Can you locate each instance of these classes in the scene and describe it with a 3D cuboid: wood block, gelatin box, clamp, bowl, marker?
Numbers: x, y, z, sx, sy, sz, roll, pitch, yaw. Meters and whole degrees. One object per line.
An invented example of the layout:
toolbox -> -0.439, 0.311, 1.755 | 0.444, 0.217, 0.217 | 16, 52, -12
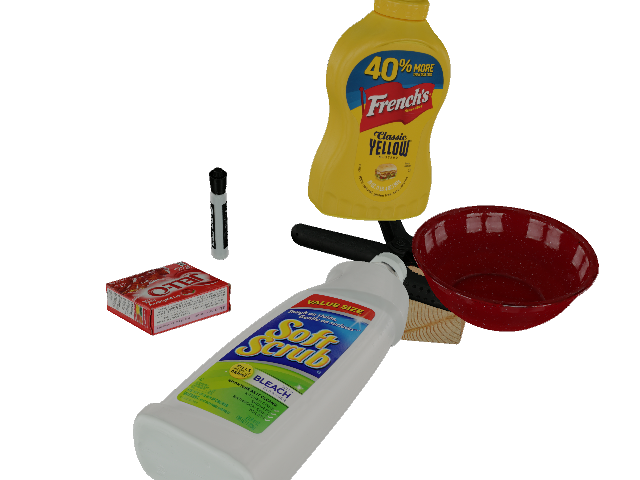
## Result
wood block -> 0.181, 0.070, 1.621 | 0.091, 0.090, 0.206 | 3, 22, 13
gelatin box -> -0.136, 0.050, 0.961 | 0.089, 0.030, 0.073 | -17, 27, -39
clamp -> 0.078, 0.017, 1.245 | 0.164, 0.036, 0.210 | -21, 50, -38
bowl -> 0.159, 0.032, 0.940 | 0.162, 0.055, 0.162 | 2, 33, -1
marker -> -0.110, -0.029, 1.153 | 0.020, 0.121, 0.020 | 2, 42, -2

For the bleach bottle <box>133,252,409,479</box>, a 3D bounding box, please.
bleach bottle -> -0.016, 0.083, 0.760 | 0.103, 0.068, 0.250 | 21, 42, 23

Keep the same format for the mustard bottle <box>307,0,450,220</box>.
mustard bottle -> 0.050, -0.112, 0.820 | 0.096, 0.192, 0.058 | 1, 24, -19
